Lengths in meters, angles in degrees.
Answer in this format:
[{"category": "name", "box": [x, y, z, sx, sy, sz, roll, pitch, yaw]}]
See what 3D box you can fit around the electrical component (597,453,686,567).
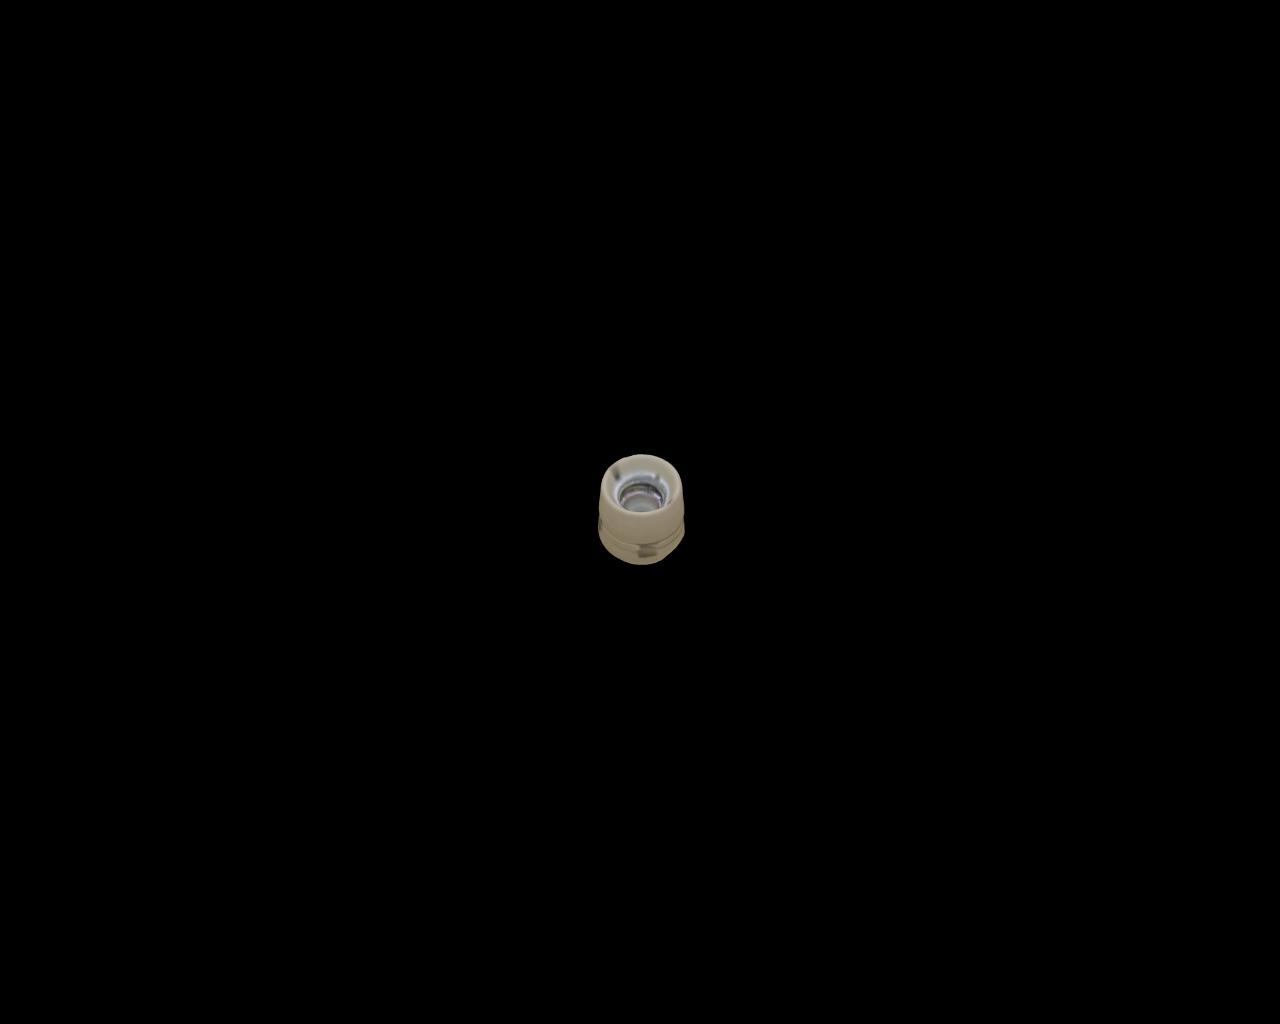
[{"category": "electrical component", "box": [0.001, -0.003, 0.650, 0.055, 0.055, 0.047, 0, -38, 0]}]
